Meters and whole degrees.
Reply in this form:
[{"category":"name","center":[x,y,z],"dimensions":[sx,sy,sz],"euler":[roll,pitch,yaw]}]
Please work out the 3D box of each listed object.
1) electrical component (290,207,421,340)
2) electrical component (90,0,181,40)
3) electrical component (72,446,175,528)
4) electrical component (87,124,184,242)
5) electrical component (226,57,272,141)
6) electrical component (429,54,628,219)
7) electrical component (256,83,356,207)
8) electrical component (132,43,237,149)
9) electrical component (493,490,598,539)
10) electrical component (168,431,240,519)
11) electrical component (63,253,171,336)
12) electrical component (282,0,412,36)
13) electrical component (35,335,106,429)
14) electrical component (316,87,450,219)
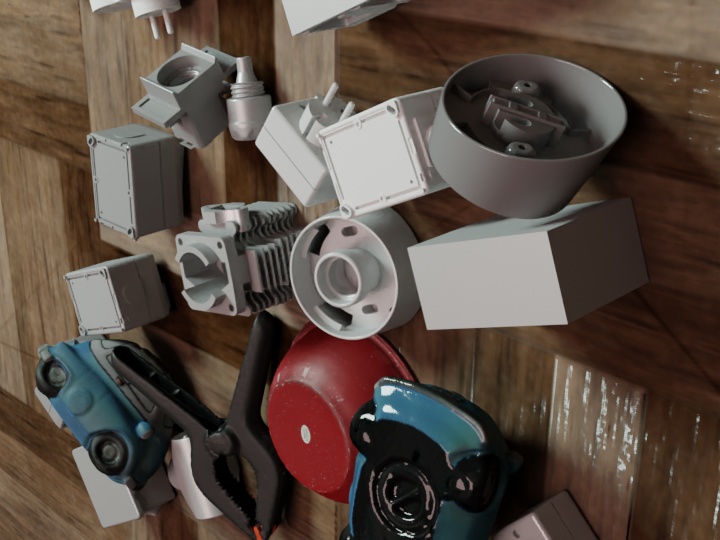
[{"category":"electrical component","center":[0.000,0.000,0.771],"dimensions":[0.099,0.064,0.099],"euler":[10,109,30]},{"category":"electrical component","center":[-0.163,-0.219,0.844],"dimensions":[0.138,0.052,0.073],"euler":[-5,101,47]},{"category":"electrical component","center":[-0.242,0.210,1.104],"dimensions":[0.100,0.048,0.099],"euler":[-26,86,48]},{"category":"electrical component","center":[-0.189,-0.072,0.924],"dimensions":[0.062,0.061,0.096],"euler":[21,120,40]},{"category":"electrical component","center":[-0.084,-0.129,0.811],"dimensions":[0.035,0.035,0.061],"euler":[8,108,45]},{"category":"electrical component","center":[0.090,-0.078,0.603],"dimensions":[0.099,0.099,0.064],"euler":[47,140,23]},{"category":"electrical component","center":[-0.026,-0.096,0.753],"dimensions":[0.065,0.047,0.076],"euler":[52,136,19]},{"category":"electrical component","center":[-0.129,-0.132,0.829],"dimensions":[0.042,0.081,0.063],"euler":[29,153,38]},{"category":"electrical component","center":[0.116,0.193,0.697],"dimensions":[0.065,0.077,0.047],"euler":[58,138,12]},{"category":"electrical component","center":[-0.153,0.187,1.004],"dimensions":[0.079,0.044,0.077],"euler":[-12,97,48]},{"category":"electrical component","center":[-0.227,0.023,1.004],"dimensions":[0.096,0.061,0.061],"euler":[-8,99,48]},{"category":"electrical component","center":[0.014,-0.210,0.654],"dimensions":[0.150,0.062,0.089],"euler":[-11,97,48]},{"category":"electrical component","center":[-0.284,0.110,1.098],"dimensions":[0.061,0.062,0.096],"euler":[49,135,22]},{"category":"electrical component","center":[0.030,-0.077,0.691],"dimensions":[0.096,0.061,0.061],"euler":[-15,94,48]}]
